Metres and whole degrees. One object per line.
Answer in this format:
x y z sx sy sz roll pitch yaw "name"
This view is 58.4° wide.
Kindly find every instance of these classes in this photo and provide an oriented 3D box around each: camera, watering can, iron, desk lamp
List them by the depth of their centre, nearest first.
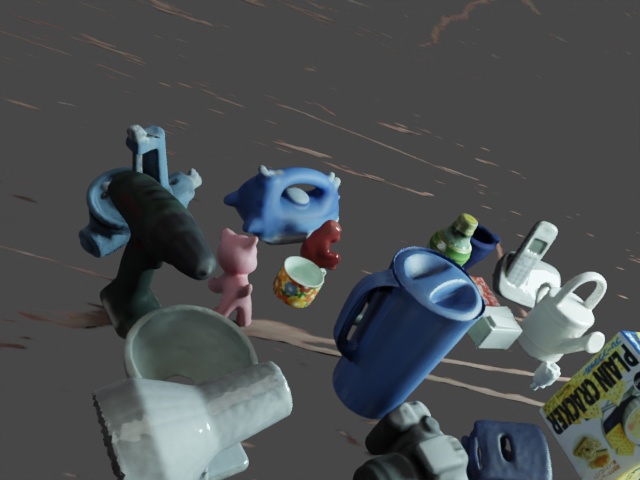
-0.124 0.207 0.560 0.204 0.213 0.117 -5 45 -39 "desk lamp"
0.107 0.282 0.725 0.137 0.100 0.143 0 42 -35 "camera"
-0.040 -0.082 1.074 0.259 0.141 0.118 -6 46 -40 "iron"
0.470 0.142 1.085 0.101 0.194 0.172 -4 45 -38 "watering can"

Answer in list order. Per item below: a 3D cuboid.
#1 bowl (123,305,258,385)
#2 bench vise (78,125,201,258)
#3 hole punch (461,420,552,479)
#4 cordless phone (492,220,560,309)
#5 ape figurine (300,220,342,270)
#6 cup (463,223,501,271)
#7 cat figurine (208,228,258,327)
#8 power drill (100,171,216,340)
-0.165 0.165 0.714 0.168 0.074 0.167 19 34 -13 "bowl"
-0.261 -0.093 0.861 0.121 0.219 0.207 27 33 0 "bench vise"
0.259 0.308 0.805 0.101 0.091 0.108 23 34 -7 "hole punch"
0.463 0.053 1.208 0.148 0.185 0.094 18 34 -14 "cordless phone"
0.010 0.004 1.039 0.076 0.092 0.077 13 36 -21 "ape figurine"
0.328 0.020 1.239 0.118 0.095 0.091 4 40 -32 "cup"
-0.124 0.047 0.863 0.067 0.117 0.127 9 38 -26 "cat figurine"
-0.217 0.027 0.740 0.076 0.208 0.229 -8 47 -42 "power drill"
